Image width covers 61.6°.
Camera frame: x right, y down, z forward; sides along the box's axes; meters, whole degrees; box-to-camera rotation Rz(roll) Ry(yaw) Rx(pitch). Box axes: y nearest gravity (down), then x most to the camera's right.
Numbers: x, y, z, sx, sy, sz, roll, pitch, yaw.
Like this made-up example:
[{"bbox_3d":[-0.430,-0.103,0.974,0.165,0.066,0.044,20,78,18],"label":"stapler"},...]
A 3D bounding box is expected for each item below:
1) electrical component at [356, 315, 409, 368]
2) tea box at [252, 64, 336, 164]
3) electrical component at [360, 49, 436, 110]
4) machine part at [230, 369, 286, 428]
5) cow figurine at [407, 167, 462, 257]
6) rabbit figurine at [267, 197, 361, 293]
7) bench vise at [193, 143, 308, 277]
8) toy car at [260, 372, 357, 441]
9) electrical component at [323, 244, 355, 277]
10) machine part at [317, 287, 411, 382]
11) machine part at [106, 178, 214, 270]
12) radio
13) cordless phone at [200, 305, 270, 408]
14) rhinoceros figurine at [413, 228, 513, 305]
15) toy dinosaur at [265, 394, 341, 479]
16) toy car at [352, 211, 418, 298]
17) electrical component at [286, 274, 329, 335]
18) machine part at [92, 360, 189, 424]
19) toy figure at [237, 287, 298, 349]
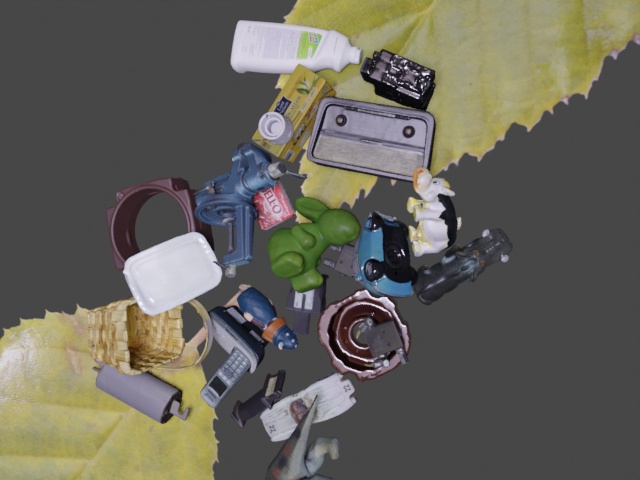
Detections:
[{"bbox_3d":[0.110,0.184,0.973,0.078,0.045,0.102,-16,88,13],"label":"electrical component"},{"bbox_3d":[-0.048,-0.241,1.042,0.068,0.098,0.169,34,97,11],"label":"tea box"},{"bbox_3d":[0.142,-0.292,0.984,0.134,0.115,0.058,26,92,13],"label":"electrical component"},{"bbox_3d":[-0.121,0.319,1.078,0.139,0.084,0.039,-41,112,20],"label":"machine part"},{"bbox_3d":[0.208,-0.054,0.960,0.098,0.068,0.167,-6,126,0],"label":"cow figurine"},{"bbox_3d":[-0.002,-0.003,1.005,0.170,0.121,0.159,-29,42,14],"label":"rabbit figurine"},{"bbox_3d":[-0.148,-0.051,1.012,0.224,0.128,0.240,-12,67,24],"label":"bench vise"},{"bbox_3d":[-0.023,0.328,1.056,0.202,0.056,0.073,-30,83,13],"label":"toy car"},{"bbox_3d":[0.056,0.042,1.054,0.094,0.021,0.063,23,96,12],"label":"electrical component"},{"bbox_3d":[0.087,0.178,1.029,0.180,0.056,0.179,0,91,13],"label":"machine part"},{"bbox_3d":[-0.335,-0.020,1.121,0.202,0.087,0.201,-12,88,15],"label":"machine part"},{"bbox_3d":[0.101,-0.188,1.015,0.230,0.073,0.131,13,94,13],"label":"radio"},{"bbox_3d":[-0.203,0.237,1.091,0.147,0.088,0.184,41,104,10],"label":"cordless phone"},{"bbox_3d":[0.250,0.044,0.960,0.190,0.112,0.073,-35,80,20],"label":"rhinoceros figurine"},{"bbox_3d":[-0.045,0.498,1.026,0.192,0.131,0.404,-10,87,12],"label":"toy dinosaur"},{"bbox_3d":[0.105,0.034,0.982,0.103,0.109,0.161,-29,59,47],"label":"toy car"},{"bbox_3d":[-0.026,0.124,1.061,0.075,0.047,0.119,2,91,14],"label":"electrical component"},{"bbox_3d":[-0.383,0.317,1.138,0.243,0.079,0.079,24,96,12],"label":"machine part"},{"bbox_3d":[-0.102,0.161,1.075,0.064,0.057,0.154,-40,77,-11],"label":"toy figure"}]
